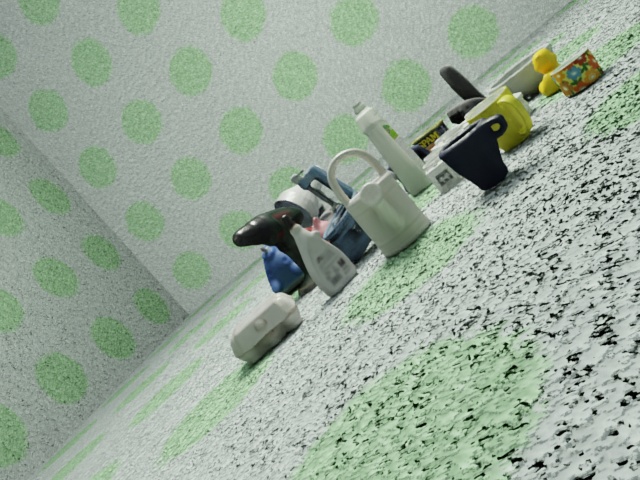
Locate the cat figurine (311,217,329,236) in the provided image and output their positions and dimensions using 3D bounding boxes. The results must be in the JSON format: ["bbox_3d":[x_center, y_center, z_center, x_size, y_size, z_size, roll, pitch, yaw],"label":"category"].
[{"bbox_3d":[0.012,0.005,1.300,0.067,0.118,0.128,-37,7,28],"label":"cat figurine"}]

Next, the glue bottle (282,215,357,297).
[{"bbox_3d":[-0.011,0.020,1.062,0.078,0.173,0.037,-44,7,-26],"label":"glue bottle"}]

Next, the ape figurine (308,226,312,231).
[{"bbox_3d":[-0.019,-0.006,1.705,0.076,0.092,0.078,-41,6,-1],"label":"ape figurine"}]

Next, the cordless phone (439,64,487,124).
[{"bbox_3d":[0.370,-0.374,1.499,0.094,0.185,0.147,-42,6,-13],"label":"cordless phone"}]

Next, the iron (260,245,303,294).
[{"bbox_3d":[-0.096,0.051,1.525,0.118,0.141,0.258,-40,6,8],"label":"iron"}]

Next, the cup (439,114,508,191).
[{"bbox_3d":[0.254,-0.132,0.879,0.117,0.095,0.092,-35,8,44],"label":"cup"}]

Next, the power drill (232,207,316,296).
[{"bbox_3d":[-0.076,0.019,1.304,0.075,0.208,0.230,-36,7,33],"label":"power drill"}]

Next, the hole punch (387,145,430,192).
[{"bbox_3d":[0.232,-0.187,1.447,0.108,0.091,0.101,-38,7,21],"label":"hole punch"}]

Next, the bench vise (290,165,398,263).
[{"bbox_3d":[0.055,-0.085,1.187,0.208,0.220,0.121,-44,7,-25],"label":"bench vise"}]

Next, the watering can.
[{"bbox_3d":[0.094,-0.074,0.986,0.101,0.194,0.172,-42,6,-15],"label":"watering can"}]

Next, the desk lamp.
[{"bbox_3d":[0.004,-0.093,1.605,0.204,0.213,0.117,-44,7,-31],"label":"desk lamp"}]

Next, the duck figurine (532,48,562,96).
[{"bbox_3d":[0.470,-0.351,1.176,0.077,0.086,0.105,-35,8,43],"label":"duck figurine"}]

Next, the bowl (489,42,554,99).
[{"bbox_3d":[0.484,-0.378,1.340,0.167,0.075,0.167,-40,6,6],"label":"bowl"}]

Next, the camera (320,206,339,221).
[{"bbox_3d":[0.049,-0.042,1.493,0.143,0.101,0.136,-46,8,-39],"label":"camera"}]

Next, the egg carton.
[{"bbox_3d":[-0.103,0.165,1.085,0.150,0.069,0.107,-41,6,-4],"label":"egg carton"}]
